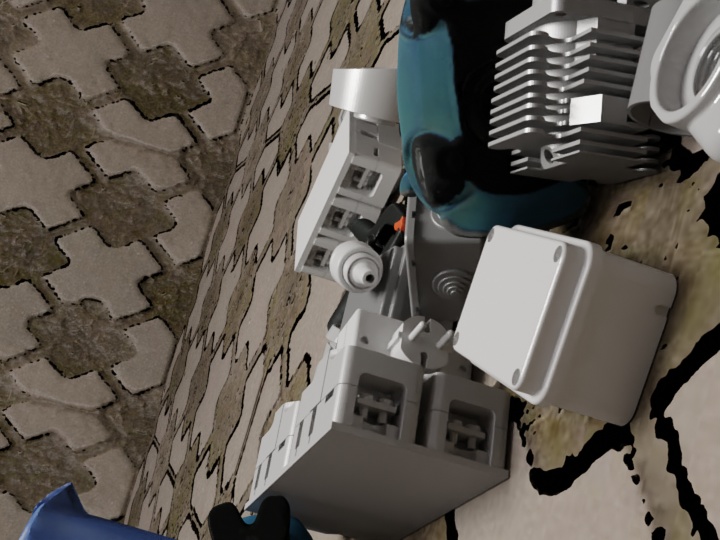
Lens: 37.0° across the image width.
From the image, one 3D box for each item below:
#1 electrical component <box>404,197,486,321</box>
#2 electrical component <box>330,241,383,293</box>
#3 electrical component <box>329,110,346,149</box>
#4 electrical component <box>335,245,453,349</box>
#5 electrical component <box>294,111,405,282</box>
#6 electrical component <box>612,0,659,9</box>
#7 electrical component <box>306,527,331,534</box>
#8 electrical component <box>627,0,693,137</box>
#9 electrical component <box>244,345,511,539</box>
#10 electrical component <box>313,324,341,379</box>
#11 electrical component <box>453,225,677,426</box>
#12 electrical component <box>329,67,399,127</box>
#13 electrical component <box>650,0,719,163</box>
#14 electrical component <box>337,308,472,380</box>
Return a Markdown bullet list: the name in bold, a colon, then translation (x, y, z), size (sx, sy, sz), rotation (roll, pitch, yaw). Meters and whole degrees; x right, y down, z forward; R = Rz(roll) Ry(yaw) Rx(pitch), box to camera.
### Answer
- **electrical component**: translation (0.058, -0.023, 0.700), size (0.099, 0.048, 0.099), rotation (82, -169, -49)
- **electrical component**: translation (0.000, 0.000, 0.750), size (0.061, 0.035, 0.035), rotation (-139, 67, -73)
- **electrical component**: translation (0.001, -0.139, 1.128), size (0.078, 0.058, 0.057), rotation (-155, 85, -77)
- **electrical component**: translation (0.024, 0.047, 0.794), size (0.109, 0.056, 0.108), rotation (148, 138, -70)
- **electrical component**: translation (-0.009, -0.071, 1.069), size (0.089, 0.062, 0.150), rotation (-90, 22, -52)
- **electrical component**: translation (0.152, -0.177, 0.570), size (0.095, 0.054, 0.059), rotation (179, 108, -76)
- **electrical component**: translation (-0.027, 0.170, 0.834), size (0.096, 0.061, 0.061), rotation (143, 142, -68)
- **electrical component**: translation (0.154, -0.107, 0.495), size (0.043, 0.043, 0.081), rotation (165, 121, -74)
- **electrical component**: translation (0.006, 0.113, 0.677), size (0.186, 0.105, 0.060), rotation (129, 155, -57)
- **electrical component**: translation (-0.005, 0.078, 0.874), size (0.078, 0.058, 0.057), rotation (-145, 70, -76)
- **electrical component**: translation (0.096, 0.023, 0.533), size (0.113, 0.057, 0.078), rotation (-149, 77, -76)
- **electrical component**: translation (0.022, -0.169, 1.002), size (0.099, 0.099, 0.064), rotation (-126, 49, -74)
- **electrical component**: translation (0.154, -0.075, 0.419), size (0.095, 0.059, 0.053), rotation (-96, 27, -59)
- **electrical component**: translation (0.034, 0.054, 0.686), size (0.075, 0.083, 0.047), rotation (125, 158, -52)
